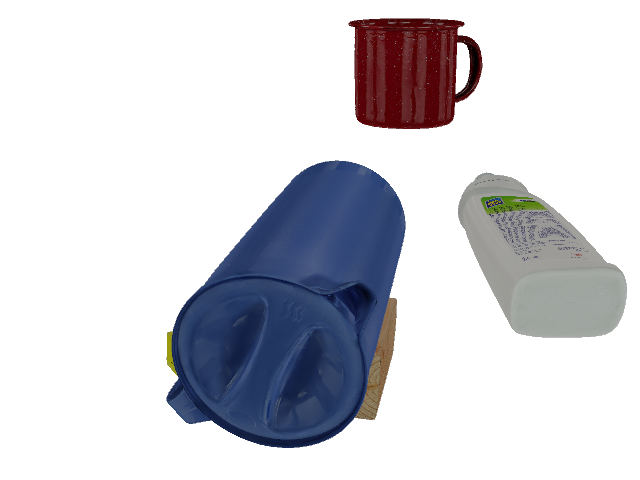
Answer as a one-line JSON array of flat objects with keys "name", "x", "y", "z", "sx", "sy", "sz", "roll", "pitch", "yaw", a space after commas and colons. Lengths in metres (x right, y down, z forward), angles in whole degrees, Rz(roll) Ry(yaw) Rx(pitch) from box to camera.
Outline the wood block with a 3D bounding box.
[{"name": "wood block", "x": 0.045, "y": 0.148, "z": 1.415, "sx": 0.091, "sy": 0.090, "sz": 0.206, "roll": 6, "pitch": 18, "yaw": 8}]

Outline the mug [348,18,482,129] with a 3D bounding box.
[{"name": "mug", "x": 0.080, "y": -0.138, "z": 0.872, "sx": 0.117, "sy": 0.081, "sz": 0.093, "roll": -8, "pitch": 17, "yaw": -25}]

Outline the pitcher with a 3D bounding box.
[{"name": "pitcher", "x": -0.016, "y": 0.037, "z": 0.796, "sx": 0.149, "sy": 0.145, "sz": 0.242, "roll": 9, "pitch": 27, "yaw": 11}]

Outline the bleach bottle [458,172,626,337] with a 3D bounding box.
[{"name": "bleach bottle", "x": 0.191, "y": -0.002, "z": 0.986, "sx": 0.102, "sy": 0.068, "sz": 0.251, "roll": -1, "pitch": 26, "yaw": -5}]

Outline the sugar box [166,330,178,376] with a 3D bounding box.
[{"name": "sugar box", "x": -0.056, "y": 0.108, "z": 1.073, "sx": 0.175, "sy": 0.048, "sz": 0.093, "roll": -16, "pitch": 33, "yaw": -30}]
